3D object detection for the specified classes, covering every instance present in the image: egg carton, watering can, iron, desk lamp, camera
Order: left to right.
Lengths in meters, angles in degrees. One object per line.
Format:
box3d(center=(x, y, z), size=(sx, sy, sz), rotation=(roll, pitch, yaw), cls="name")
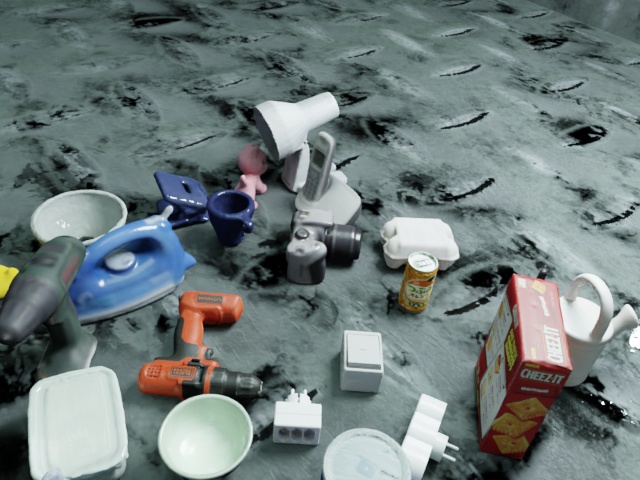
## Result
box3d(center=(-0.343, 0.039, 0.962), size=(0.259, 0.141, 0.118), rotation=(-29, 52, -35), cls="iron")
box3d(center=(-0.041, -0.213, 1.246), size=(0.204, 0.214, 0.117), rotation=(-15, 45, -24), cls="desk lamp")
box3d(center=(0.010, 0.004, 1.085), size=(0.137, 0.101, 0.143), rotation=(7, 40, 0), cls="camera")
box3d(center=(0.194, 0.008, 1.130), size=(0.150, 0.069, 0.107), rotation=(1, 40, -6), cls="egg carton")
box3d(center=(0.417, 0.134, 0.916), size=(0.173, 0.194, 0.100), rotation=(-17, 45, -25), cls="watering can")

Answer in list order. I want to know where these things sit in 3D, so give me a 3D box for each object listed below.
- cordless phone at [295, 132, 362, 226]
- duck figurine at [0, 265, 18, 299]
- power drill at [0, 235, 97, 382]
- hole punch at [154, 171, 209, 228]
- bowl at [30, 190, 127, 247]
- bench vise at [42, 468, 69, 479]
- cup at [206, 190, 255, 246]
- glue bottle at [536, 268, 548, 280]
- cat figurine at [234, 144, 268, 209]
box3d(center=(0.022, -0.113, 1.159), size=(0.094, 0.185, 0.147), rotation=(-27, 50, -33), cls="cordless phone")
box3d(center=(-0.564, 0.052, 0.959), size=(0.104, 0.086, 0.077), rotation=(-2, 41, -10), cls="duck figurine")
box3d(center=(-0.382, 0.112, 0.818), size=(0.075, 0.208, 0.229), rotation=(2, 40, -6), cls="power drill")
box3d(center=(-0.280, -0.091, 1.164), size=(0.101, 0.091, 0.108), rotation=(-14, 44, -23), cls="hole punch")
box3d(center=(-0.442, -0.019, 1.068), size=(0.167, 0.075, 0.167), rotation=(4, 40, -3), cls="bowl")
box3d(center=(-0.208, 0.323, 0.586), size=(0.207, 0.220, 0.121), rotation=(17, 41, 12), cls="bench vise")
box3d(center=(-0.164, -0.029, 1.104), size=(0.092, 0.095, 0.117), rotation=(-25, 49, -32), cls="cup")
box3d(center=(0.341, 0.113, 0.947), size=(0.037, 0.173, 0.078), rotation=(35, 48, 30), cls="glue bottle")
box3d(center=(-0.151, -0.147, 1.227), size=(0.067, 0.118, 0.128), rotation=(11, 40, 5), cls="cat figurine")
